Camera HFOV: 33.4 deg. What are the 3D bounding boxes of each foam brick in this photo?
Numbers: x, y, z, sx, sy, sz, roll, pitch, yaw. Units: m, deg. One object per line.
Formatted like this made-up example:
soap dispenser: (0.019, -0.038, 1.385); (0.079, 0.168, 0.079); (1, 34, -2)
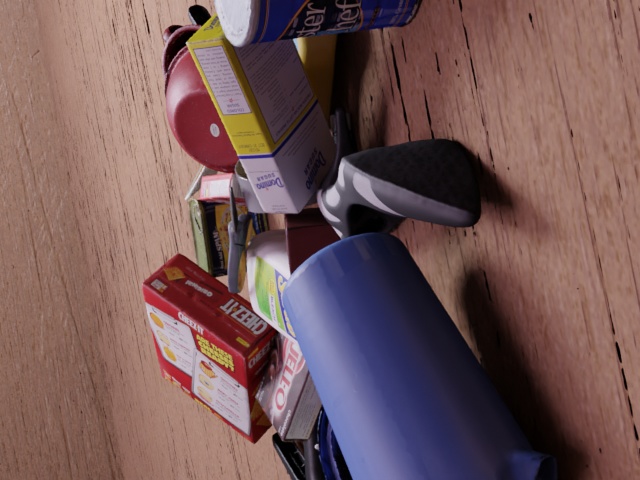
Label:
foam brick: (-0.007, 0.001, 1.047); (0.078, 0.053, 0.051); (-102, 7, -76)

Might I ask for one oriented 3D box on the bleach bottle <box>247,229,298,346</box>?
bleach bottle: (0.001, 0.067, 1.077); (0.251, 0.068, 0.102); (-150, 55, -61)

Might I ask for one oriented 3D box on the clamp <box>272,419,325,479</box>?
clamp: (-0.003, 0.287, 1.236); (0.165, 0.036, 0.210); (112, 144, -53)

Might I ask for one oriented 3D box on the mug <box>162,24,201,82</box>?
mug: (-0.123, -0.202, 1.186); (0.117, 0.081, 0.093); (37, 120, 17)

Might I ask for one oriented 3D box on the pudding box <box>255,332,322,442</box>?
pudding box: (-0.026, 0.153, 1.185); (0.090, 0.039, 0.113); (48, 126, 56)

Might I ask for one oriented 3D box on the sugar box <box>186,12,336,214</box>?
sugar box: (-0.045, -0.118, 0.927); (0.048, 0.093, 0.176); (2, 129, 32)

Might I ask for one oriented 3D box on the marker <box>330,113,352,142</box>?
marker: (0.025, -0.058, 1.006); (0.020, 0.020, 0.121); (-156, 58, -67)

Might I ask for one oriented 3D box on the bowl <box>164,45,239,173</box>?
bowl: (-0.101, -0.128, 1.118); (0.055, 0.162, 0.162); (-57, -22, -50)

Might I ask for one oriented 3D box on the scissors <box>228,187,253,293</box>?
scissors: (-0.085, -0.021, 1.134); (0.202, 0.016, 0.096); (96, -177, -51)

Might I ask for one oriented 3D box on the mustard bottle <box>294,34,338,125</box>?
mustard bottle: (-0.015, -0.184, 0.992); (0.096, 0.058, 0.192); (-112, 21, -47)

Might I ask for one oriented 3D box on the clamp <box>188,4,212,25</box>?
clamp: (-0.106, -0.220, 1.253); (0.171, 0.039, 0.120); (69, 158, 6)

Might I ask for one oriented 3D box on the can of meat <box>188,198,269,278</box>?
can of meat: (-0.109, -0.007, 1.305); (0.058, 0.083, 0.102); (-166, 67, -69)

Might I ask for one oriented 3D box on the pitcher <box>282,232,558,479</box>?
pitcher: (0.058, 0.124, 0.797); (0.145, 0.149, 0.243); (75, 170, -63)

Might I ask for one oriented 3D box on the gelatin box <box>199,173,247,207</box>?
gelatin box: (-0.075, -0.052, 1.162); (0.073, 0.089, 0.030); (0, 84, 57)

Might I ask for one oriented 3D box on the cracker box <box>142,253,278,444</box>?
cracker box: (-0.125, 0.135, 1.304); (0.164, 0.072, 0.214); (32, 149, 22)

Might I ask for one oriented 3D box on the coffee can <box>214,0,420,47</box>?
coffee can: (-0.005, -0.209, 0.829); (0.103, 0.140, 0.103); (169, 90, -70)
